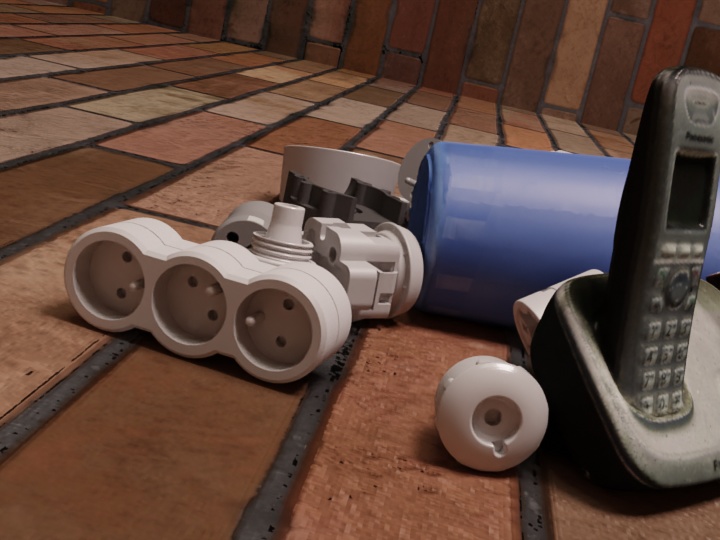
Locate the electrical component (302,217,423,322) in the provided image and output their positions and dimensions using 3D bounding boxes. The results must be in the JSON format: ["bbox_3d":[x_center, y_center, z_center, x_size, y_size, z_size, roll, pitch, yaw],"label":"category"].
[{"bbox_3d":[0.000,0.000,0.633,0.057,0.058,0.078,1,18,-30],"label":"electrical component"}]

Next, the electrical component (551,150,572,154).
[{"bbox_3d":[0.165,-0.063,0.807,0.055,0.045,0.045,20,16,30],"label":"electrical component"}]

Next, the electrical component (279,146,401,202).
[{"bbox_3d":[-0.018,-0.075,0.893,0.099,0.064,0.099,12,14,-3],"label":"electrical component"}]

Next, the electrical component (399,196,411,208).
[{"bbox_3d":[0.067,-0.053,0.917,0.077,0.047,0.066,17,16,20],"label":"electrical component"}]

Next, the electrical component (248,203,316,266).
[{"bbox_3d":[-0.045,-0.006,0.601,0.043,0.062,0.043,11,8,-2],"label":"electrical component"}]

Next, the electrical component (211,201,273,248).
[{"bbox_3d":[-0.067,-0.016,0.662,0.045,0.045,0.055,13,14,0],"label":"electrical component"}]

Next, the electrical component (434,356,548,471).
[{"bbox_3d":[0.054,0.059,0.479,0.048,0.048,0.062,11,7,-7],"label":"electrical component"}]

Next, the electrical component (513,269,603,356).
[{"bbox_3d":[0.117,0.031,0.580,0.047,0.055,0.055,-26,23,-9],"label":"electrical component"}]

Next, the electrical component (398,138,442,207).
[{"bbox_3d":[0.063,-0.048,0.786,0.074,0.052,0.138,21,28,-39],"label":"electrical component"}]

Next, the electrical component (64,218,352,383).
[{"bbox_3d":[-0.069,0.010,0.540,0.138,0.052,0.074,16,14,15],"label":"electrical component"}]
